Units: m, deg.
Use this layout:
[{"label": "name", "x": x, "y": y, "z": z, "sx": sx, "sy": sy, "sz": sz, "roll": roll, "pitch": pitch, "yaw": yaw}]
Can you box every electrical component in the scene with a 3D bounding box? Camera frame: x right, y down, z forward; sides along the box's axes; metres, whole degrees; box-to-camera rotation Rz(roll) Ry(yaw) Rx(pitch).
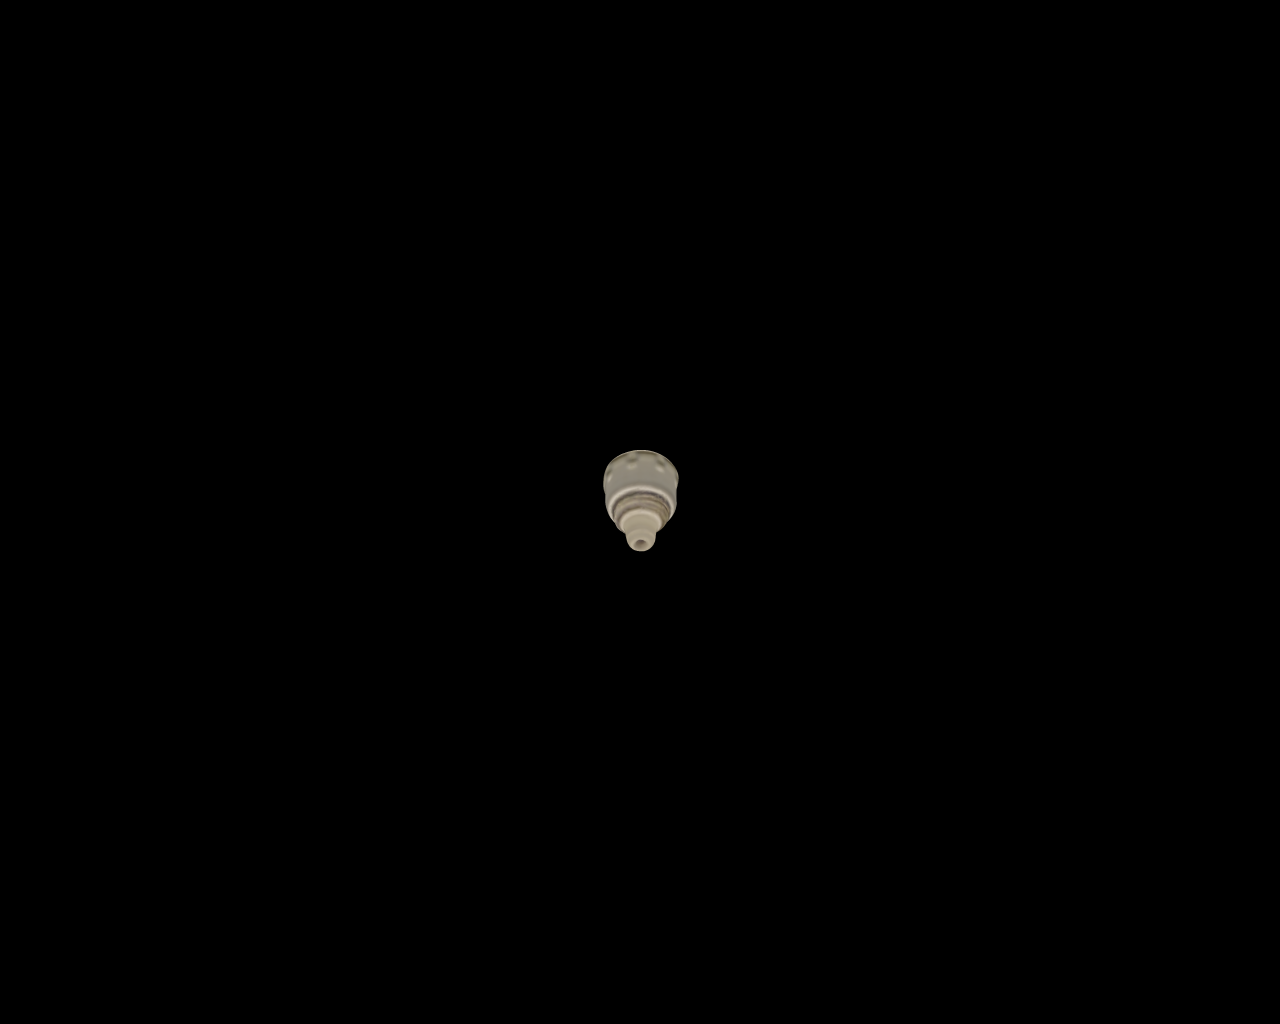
[{"label": "electrical component", "x": 0.001, "y": -0.003, "z": 0.650, "sx": 0.048, "sy": 0.062, "sz": 0.048, "roll": 0, "pitch": -43, "yaw": 0}]
